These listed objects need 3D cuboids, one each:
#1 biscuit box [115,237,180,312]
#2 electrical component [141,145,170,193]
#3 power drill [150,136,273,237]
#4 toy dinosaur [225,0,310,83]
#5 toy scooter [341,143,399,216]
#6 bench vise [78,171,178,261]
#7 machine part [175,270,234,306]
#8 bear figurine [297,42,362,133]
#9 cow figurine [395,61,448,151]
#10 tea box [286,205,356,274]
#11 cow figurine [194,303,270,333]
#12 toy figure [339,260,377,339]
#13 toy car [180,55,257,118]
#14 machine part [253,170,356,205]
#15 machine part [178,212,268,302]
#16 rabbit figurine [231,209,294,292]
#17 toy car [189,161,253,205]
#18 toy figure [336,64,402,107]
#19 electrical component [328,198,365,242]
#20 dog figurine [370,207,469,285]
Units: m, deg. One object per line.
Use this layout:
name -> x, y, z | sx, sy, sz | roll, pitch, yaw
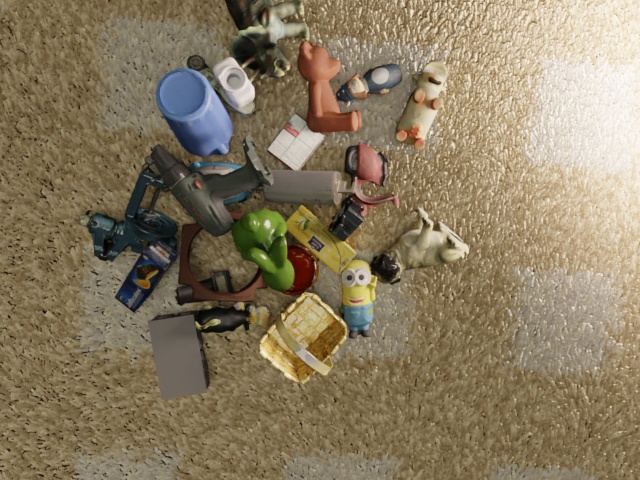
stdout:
biscuit box -> -0.390, 0.082, 1.199 | 0.063, 0.059, 0.202 | 40, 130, -6
electrical component -> -0.366, -0.160, 1.245 | 0.102, 0.045, 0.078 | 43, 64, -7
power drill -> -0.218, -0.135, 1.123 | 0.207, 0.086, 0.232 | -29, 99, 6
toy dinosaur -> -0.147, -0.533, 1.193 | 0.192, 0.131, 0.404 | -21, 89, -1
toy scooter -> 0.120, -0.131, 1.245 | 0.135, 0.075, 0.183 | 3, 101, 0
bench vise -> -0.410, -0.060, 1.200 | 0.223, 0.129, 0.240 | 24, 111, -11
machine part -> -0.274, 0.119, 1.270 | 0.139, 0.039, 0.084 | -16, 103, -3
bear figurine -> 0.020, -0.336, 1.179 | 0.132, 0.120, 0.195 | 0, 102, 11
cow figurine -> 0.236, -0.311, 1.226 | 0.085, 0.127, 0.194 | 20, 108, -3
tea box -> -0.003, -0.004, 1.240 | 0.169, 0.098, 0.068 | 40, 92, -3
cow figurine -> -0.202, 0.180, 1.247 | 0.167, 0.098, 0.068 | -6, 88, -2
toy figure -> 0.085, 0.136, 1.264 | 0.082, 0.089, 0.180 | -9, 104, -17
toy car -> -0.231, -0.349, 1.218 | 0.202, 0.073, 0.056 | 35, 91, -4
machine part -> -0.039, -0.119, 1.216 | 0.243, 0.079, 0.079 | 5, 94, 17
machine part -> -0.215, 0.039, 1.220 | 0.201, 0.087, 0.201 | 4, 84, -15
rabbit figurine -> -0.100, 0.023, 1.115 | 0.121, 0.159, 0.170 | -28, 83, -9
toy car -> -0.238, -0.125, 1.221 | 0.162, 0.103, 0.109 | -2, 95, 0
toy figure -> 0.110, -0.361, 1.241 | 0.154, 0.057, 0.064 | -20, 57, 1
electrical component -> 0.058, -0.038, 1.182 | 0.047, 0.119, 0.075 | 37, 111, -12
dog figurine -> 0.233, 0.045, 1.263 | 0.172, 0.121, 0.190 | 35, 106, -1
